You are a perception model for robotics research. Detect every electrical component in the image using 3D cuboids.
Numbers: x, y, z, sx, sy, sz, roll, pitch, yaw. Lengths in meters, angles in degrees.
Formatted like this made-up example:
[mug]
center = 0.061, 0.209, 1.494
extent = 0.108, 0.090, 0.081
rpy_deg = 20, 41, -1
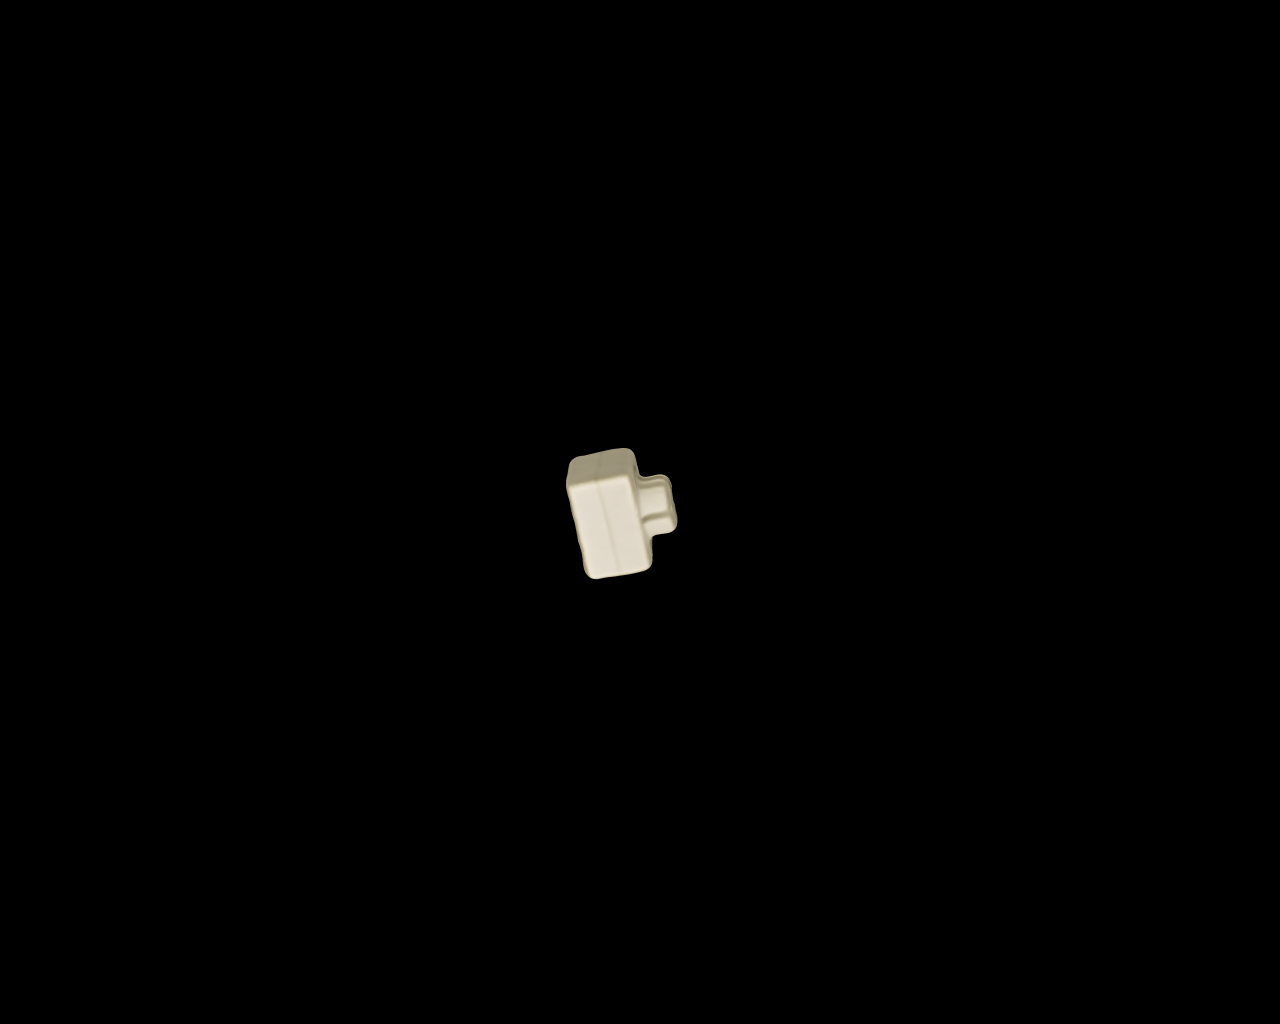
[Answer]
[electrical component]
center = 0.001, -0.003, 0.650
extent = 0.077, 0.065, 0.047
rpy_deg = -11, 24, 5
